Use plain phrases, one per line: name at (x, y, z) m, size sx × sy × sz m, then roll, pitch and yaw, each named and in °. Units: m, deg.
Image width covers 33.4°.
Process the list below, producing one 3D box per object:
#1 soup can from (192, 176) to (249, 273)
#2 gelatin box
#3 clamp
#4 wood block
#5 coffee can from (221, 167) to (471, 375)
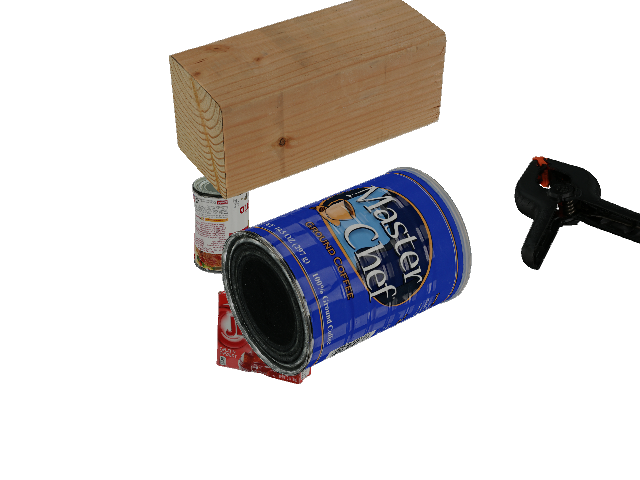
soup can at (-0.119, -0.021, 1.275) m, size 0.068 × 0.102 × 0.068 m, roll 1°, pitch 25°, yaw -1°
gelatin box at (-0.052, 0.086, 0.979) m, size 0.089 × 0.073 × 0.030 m, roll 11°, pitch 18°, yaw 22°
clamp at (0.236, -0.031, 0.981) m, size 0.120 × 0.039 × 0.171 m, roll -2°, pitch 33°, yaw 3°
wood block at (-0.008, -0.123, 0.873) m, size 0.205 × 0.091 × 0.090 m, roll -22°, pitch 46°, yaw -24°
coffee can at (0.018, 0.019, 0.733) m, size 0.140 × 0.103 × 0.103 m, roll -23°, pitch 12°, yaw -30°
